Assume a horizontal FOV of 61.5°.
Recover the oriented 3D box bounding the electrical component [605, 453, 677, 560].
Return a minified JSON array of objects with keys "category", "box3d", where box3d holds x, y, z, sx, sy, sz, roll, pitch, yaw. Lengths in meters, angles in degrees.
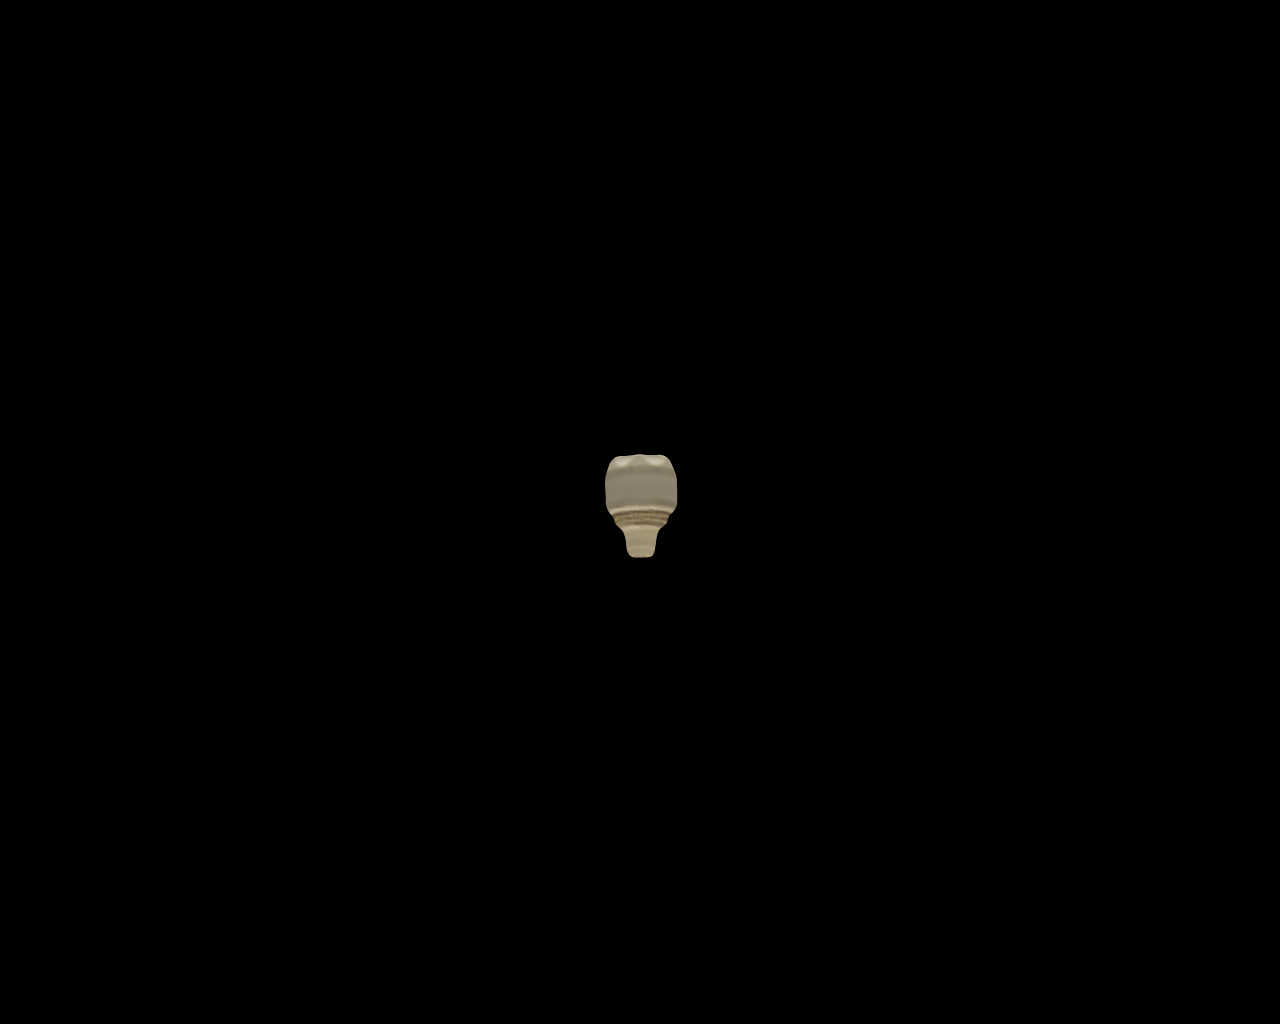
[{"category":"electrical component","box3d":[0.001,-0.003,0.650,0.043,0.062,0.043,0,-10,0]}]
